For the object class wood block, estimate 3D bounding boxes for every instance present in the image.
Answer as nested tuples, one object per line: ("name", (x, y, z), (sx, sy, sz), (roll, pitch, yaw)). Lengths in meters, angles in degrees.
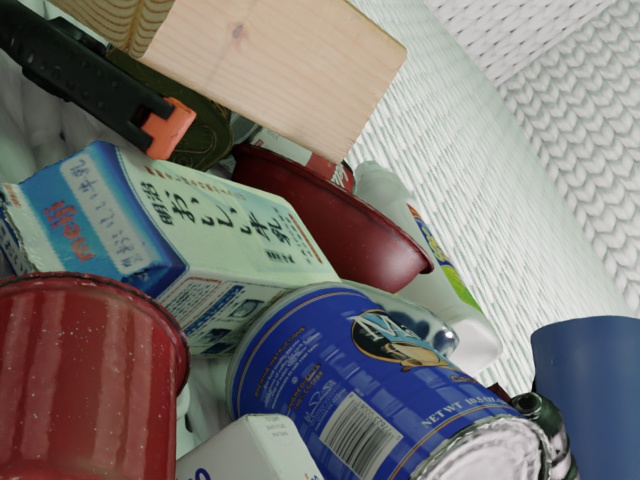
("wood block", (-0.045, -0.126, 0.627), (0.090, 0.091, 0.205), (36, 7, 31))

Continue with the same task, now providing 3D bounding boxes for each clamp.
("clamp", (-0.130, -0.092, 0.558), (0.210, 0.036, 0.164), (34, 2, 31))

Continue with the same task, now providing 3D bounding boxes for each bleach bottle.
("bleach bottle", (0.083, 0.012, 1.007), (0.102, 0.068, 0.251), (38, 21, -47))

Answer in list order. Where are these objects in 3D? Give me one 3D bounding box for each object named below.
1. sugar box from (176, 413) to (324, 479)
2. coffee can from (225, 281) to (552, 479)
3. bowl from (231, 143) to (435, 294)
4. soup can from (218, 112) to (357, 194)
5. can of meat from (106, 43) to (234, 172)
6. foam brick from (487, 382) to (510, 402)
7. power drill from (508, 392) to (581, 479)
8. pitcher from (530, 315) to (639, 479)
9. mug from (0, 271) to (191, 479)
("sugar box", (-0.013, 0.162, 0.392), (0.176, 0.093, 0.048), (61, 16, 20))
("coffee can", (0.030, 0.097, 0.538), (0.102, 0.103, 0.140), (38, -1, -44))
("bowl", (-0.005, 0.001, 0.726), (0.162, 0.055, 0.162), (31, -8, 5))
("soup can", (-0.029, -0.058, 0.825), (0.102, 0.069, 0.068), (44, 20, -29))
("can of meat", (-0.104, -0.101, 0.725), (0.102, 0.057, 0.084), (48, 16, -21))
("foam brick", (0.143, 0.165, 0.883), (0.051, 0.053, 0.078), (51, 17, -13))
("power drill", (0.143, 0.206, 0.617), (0.187, 0.057, 0.184), (-91, 167, -54))
("pitcher", (0.233, 0.190, 0.852), (0.149, 0.145, 0.243), (43, 45, -62))
("mug", (-0.102, 0.069, 0.363), (0.117, 0.093, 0.081), (13, 39, -18))
